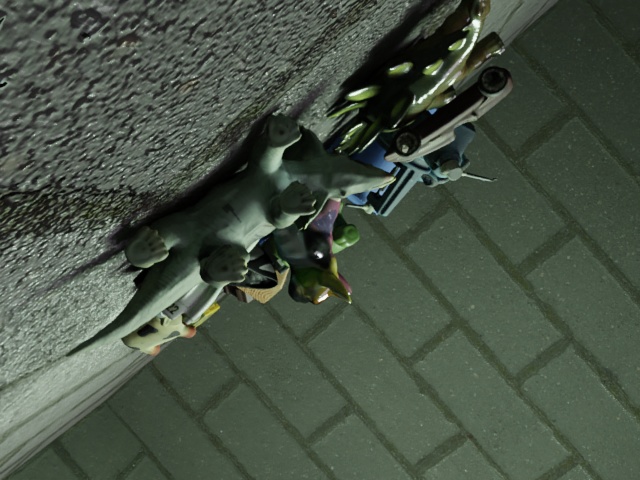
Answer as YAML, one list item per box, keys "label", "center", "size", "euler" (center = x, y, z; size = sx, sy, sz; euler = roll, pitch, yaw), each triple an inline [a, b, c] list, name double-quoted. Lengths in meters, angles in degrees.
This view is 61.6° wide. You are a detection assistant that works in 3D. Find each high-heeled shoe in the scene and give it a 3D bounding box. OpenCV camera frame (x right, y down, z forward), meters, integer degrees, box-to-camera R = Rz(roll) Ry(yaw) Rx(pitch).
- label: "high-heeled shoe"
  center: [-0.157, 0.057, 0.792]
  size: [0.086, 0.145, 0.249]
  euler: [-42, -179, 30]

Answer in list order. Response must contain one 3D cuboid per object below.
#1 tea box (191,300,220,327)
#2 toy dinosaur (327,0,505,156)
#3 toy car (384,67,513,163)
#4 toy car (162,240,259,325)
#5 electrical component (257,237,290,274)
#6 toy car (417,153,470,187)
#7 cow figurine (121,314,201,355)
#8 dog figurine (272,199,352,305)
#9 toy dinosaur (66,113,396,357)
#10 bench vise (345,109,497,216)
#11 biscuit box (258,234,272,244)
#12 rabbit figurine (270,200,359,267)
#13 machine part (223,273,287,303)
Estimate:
- label: "tea box"
  center: [-0.293, 0.145, 1.205]
  size: [0.068, 0.098, 0.169]
  euler: [-40, -179, 0]
- label: "toy dinosaur"
  center: [0.109, -0.210, 0.782]
  size: [0.198, 0.105, 0.471]
  euler: [-34, 178, -16]
- label: "toy car"
  center: [0.178, -0.165, 0.747]
  size: [0.202, 0.053, 0.089]
  euler: [-36, 180, 7]
- label: "toy car"
  center: [-0.142, 0.019, 0.710]
  size: [0.056, 0.073, 0.202]
  euler: [-15, -145, 53]
- label: "electrical component"
  center: [-0.108, 0.008, 1.189]
  size: [0.115, 0.134, 0.058]
  euler: [-39, 179, -10]
- label: "toy car"
  center: [0.233, -0.184, 1.150]
  size: [0.109, 0.102, 0.162]
  euler: [-33, -151, -20]
- label: "cow figurine"
  center: [-0.290, 0.141, 0.979]
  size: [0.195, 0.085, 0.127]
  euler: [-26, 150, 25]
- label: "dog figurine"
  center: [-0.002, -0.003, 0.867]
  size: [0.191, 0.219, 0.108]
  euler: [-39, -176, 5]
- label: "toy dinosaur"
  center: [-0.104, -0.017, 0.625]
  size: [0.405, 0.131, 0.192]
  euler: [-35, 178, -12]
- label: "bench vise"
  center: [0.157, -0.127, 0.937]
  size: [0.129, 0.224, 0.240]
  euler: [11, 125, -41]
- label: "biscuit box"
  center: [-0.066, -0.077, 1.106]
  size: [0.203, 0.059, 0.063]
  euler: [-41, 180, -28]
- label: "rabbit figurine"
  center: [-0.037, -0.010, 1.090]
  size: [0.170, 0.121, 0.159]
  euler: [-18, 171, -36]
- label: "machine part"
  center: [-0.172, 0.084, 1.388]
  size: [0.179, 0.180, 0.056]
  euler: [-41, 144, -33]
